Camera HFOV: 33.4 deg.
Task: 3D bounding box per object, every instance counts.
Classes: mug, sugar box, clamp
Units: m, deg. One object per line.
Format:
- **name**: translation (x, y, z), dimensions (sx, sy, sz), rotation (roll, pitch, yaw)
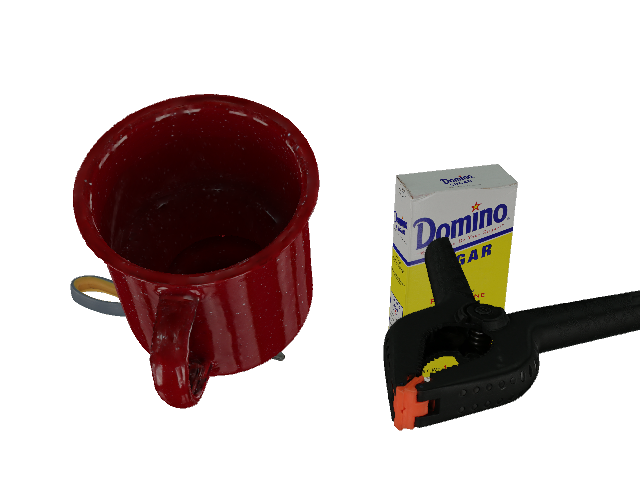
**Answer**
- **mug**: translation (-0.046, 0.012, 0.425), dimensions (0.093, 0.117, 0.081), rotation (2, -36, 5)
- **sugar box**: translation (0.107, 0.028, 0.887), dimensions (0.093, 0.176, 0.048), rotation (-8, 31, -14)
- **clamp**: translation (0.095, 0.055, 0.676), dimensions (0.165, 0.036, 0.209), rotation (19, 31, 35)

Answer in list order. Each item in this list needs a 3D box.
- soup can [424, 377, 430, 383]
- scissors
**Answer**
- **soup can**: translation (0.137, 0.099, 1.139), dimensions (0.068, 0.102, 0.068), rotation (-2, 24, 1)
- **scissors**: translation (-0.109, 0.054, 0.885), dimensions (0.202, 0.016, 0.096), rotation (12, 24, 15)
